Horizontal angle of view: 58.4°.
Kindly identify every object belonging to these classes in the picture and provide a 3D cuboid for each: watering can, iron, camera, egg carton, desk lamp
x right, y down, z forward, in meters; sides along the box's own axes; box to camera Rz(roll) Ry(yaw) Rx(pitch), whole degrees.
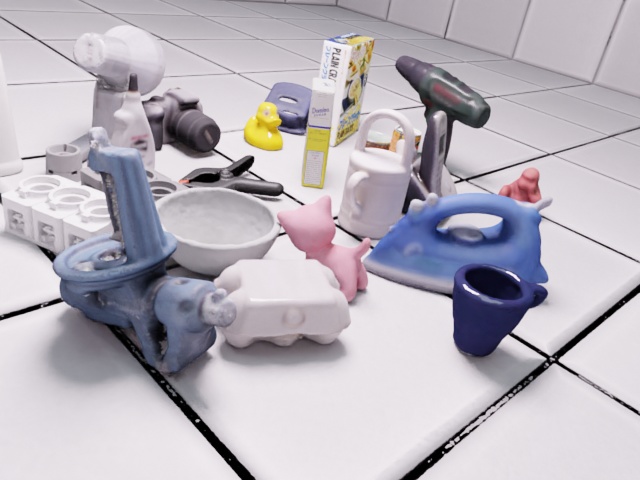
[{"bbox_3d":[0.094,-0.112,0.898,0.101,0.194,0.173,14,29,7],"label":"watering can"},{"bbox_3d":[0.196,-0.008,0.801,0.258,0.141,0.118,5,29,-10],"label":"iron"},{"bbox_3d":[-0.261,-0.223,1.076,0.136,0.101,0.144,32,35,34],"label":"camera"},{"bbox_3d":[-0.044,0.072,0.650,0.150,0.069,0.107,0,30,-18],"label":"egg carton"},{"bbox_3d":[-0.354,-0.251,0.978,0.118,0.213,0.203,12,29,4],"label":"desk lamp"}]

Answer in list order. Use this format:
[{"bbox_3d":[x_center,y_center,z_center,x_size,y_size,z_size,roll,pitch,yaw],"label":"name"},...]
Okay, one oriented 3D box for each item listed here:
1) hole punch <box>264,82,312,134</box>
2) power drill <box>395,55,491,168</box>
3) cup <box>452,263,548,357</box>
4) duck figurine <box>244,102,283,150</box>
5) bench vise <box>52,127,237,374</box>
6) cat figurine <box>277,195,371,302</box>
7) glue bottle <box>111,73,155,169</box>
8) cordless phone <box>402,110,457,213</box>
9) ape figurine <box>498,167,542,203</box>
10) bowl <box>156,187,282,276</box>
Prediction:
[{"bbox_3d":[-0.069,-0.298,1.286,0.108,0.091,0.101,14,29,7],"label":"hole punch"},{"bbox_3d":[0.228,-0.247,1.172,0.228,0.208,0.076,30,34,32],"label":"power drill"},{"bbox_3d":[0.205,0.088,0.678,0.118,0.095,0.091,2,30,-15],"label":"cup"},{"bbox_3d":[-0.113,-0.241,1.175,0.078,0.086,0.104,-12,36,-35],"label":"duck figurine"},{"bbox_3d":[-0.168,0.007,0.569,0.207,0.220,0.121,13,29,5],"label":"bench vise"},{"bbox_3d":[0.007,0.003,0.742,0.127,0.118,0.067,21,30,19],"label":"cat figurine"},{"bbox_3d":[-0.297,-0.178,0.909,0.037,0.173,0.078,23,31,23],"label":"glue bottle"},{"bbox_3d":[0.203,-0.136,0.988,0.094,0.185,0.148,19,30,16],"label":"cordless phone"},{"bbox_3d":[0.378,-0.092,1.064,0.076,0.092,0.077,-18,40,-41],"label":"ape figurine"},{"bbox_3d":[-0.136,-0.002,0.748,0.167,0.075,0.167,8,29,-4],"label":"bowl"}]
